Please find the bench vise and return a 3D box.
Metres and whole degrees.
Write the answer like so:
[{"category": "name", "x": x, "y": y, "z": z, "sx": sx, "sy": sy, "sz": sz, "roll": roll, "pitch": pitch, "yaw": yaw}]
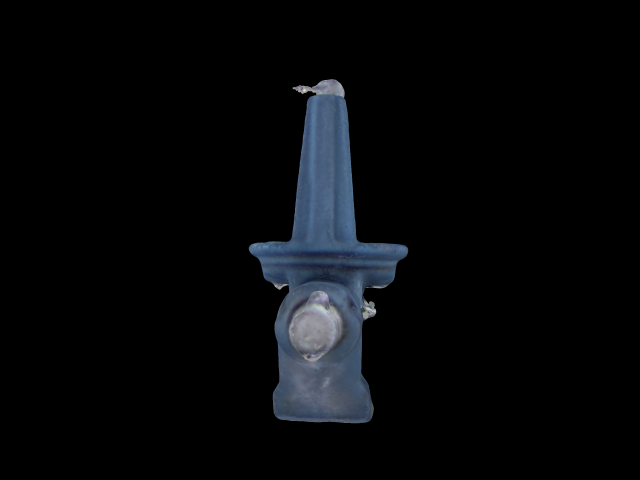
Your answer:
[{"category": "bench vise", "x": 0.015, "y": 0.001, "z": 0.403, "sx": 0.122, "sy": 0.220, "sz": 0.207, "roll": -4, "pitch": 16, "yaw": -13}]
